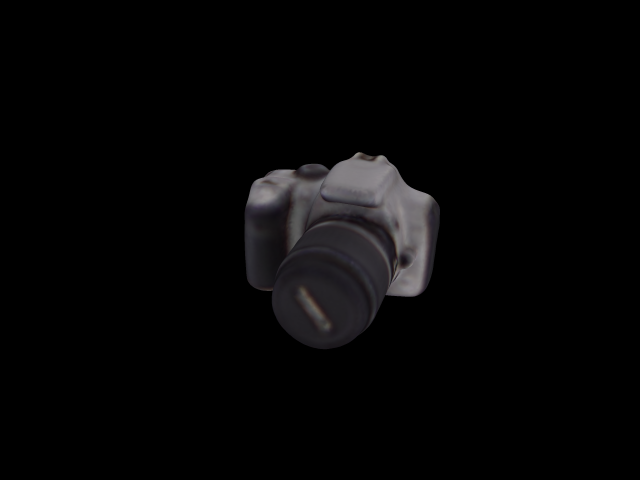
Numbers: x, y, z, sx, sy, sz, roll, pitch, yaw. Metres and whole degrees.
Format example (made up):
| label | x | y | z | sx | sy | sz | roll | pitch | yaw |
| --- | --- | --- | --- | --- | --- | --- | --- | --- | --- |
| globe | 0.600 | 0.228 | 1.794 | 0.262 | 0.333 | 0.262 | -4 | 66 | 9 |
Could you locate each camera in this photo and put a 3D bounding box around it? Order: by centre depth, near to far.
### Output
| label | x | y | z | sx | sy | sz | roll | pitch | yaw |
| --- | --- | --- | --- | --- | --- | --- | --- | --- | --- |
| camera | 0.004 | 0.001 | 0.400 | 0.143 | 0.101 | 0.137 | 9 | 30 | 17 |
